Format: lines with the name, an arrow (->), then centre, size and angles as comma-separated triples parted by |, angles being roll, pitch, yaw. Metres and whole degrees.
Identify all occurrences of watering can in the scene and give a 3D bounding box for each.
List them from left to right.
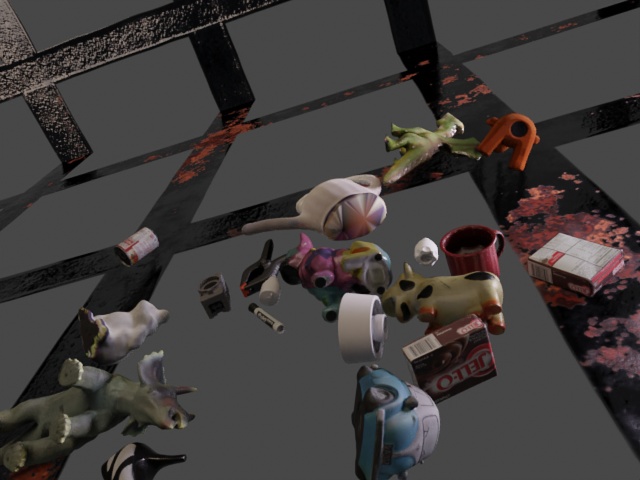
watering can -> 0.004, -0.060, 1.188 | 0.350, 0.102, 0.227 | -27, 29, -15

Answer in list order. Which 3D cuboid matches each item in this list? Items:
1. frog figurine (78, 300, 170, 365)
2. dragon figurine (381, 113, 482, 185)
frog figurine -> -0.392, 0.186, 1.047 | 0.137, 0.123, 0.159 | -6, -7, 43
dragon figurine -> 0.299, -0.234, 1.324 | 0.242, 0.119, 0.420 | -2, 33, 17
